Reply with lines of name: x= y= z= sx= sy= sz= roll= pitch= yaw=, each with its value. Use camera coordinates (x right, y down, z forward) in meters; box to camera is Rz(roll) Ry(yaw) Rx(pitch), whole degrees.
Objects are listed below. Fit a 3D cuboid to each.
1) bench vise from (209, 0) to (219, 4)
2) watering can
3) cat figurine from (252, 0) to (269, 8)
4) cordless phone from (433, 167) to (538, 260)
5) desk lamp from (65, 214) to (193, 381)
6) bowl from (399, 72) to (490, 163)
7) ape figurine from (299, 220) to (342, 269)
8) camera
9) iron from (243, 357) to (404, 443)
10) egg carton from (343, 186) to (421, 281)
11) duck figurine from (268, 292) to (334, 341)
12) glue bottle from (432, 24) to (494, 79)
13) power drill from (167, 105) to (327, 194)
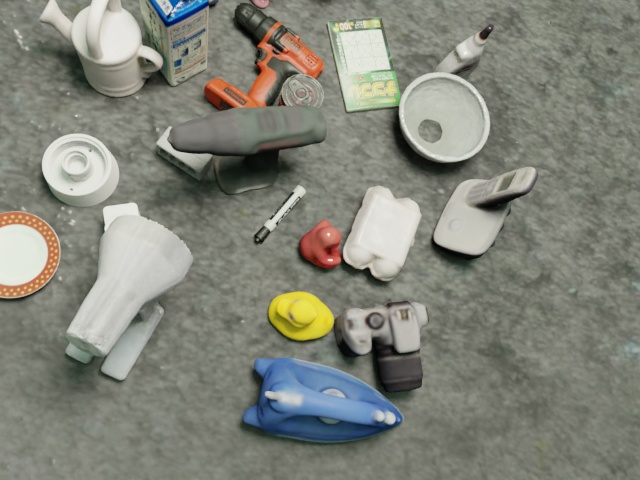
bench vise: x=-0.204 y=-0.499 z=0.918 sx=0.122 sy=0.219 sz=0.207 roll=-38 pitch=88 yaw=-17
watering can: x=-0.328 y=-0.304 z=0.862 sx=0.173 sy=0.194 sz=0.101 roll=-2 pitch=78 yaw=-12
cat figurine: x=-0.107 y=-0.469 z=0.985 sx=0.128 sy=0.117 sz=0.067 roll=21 pitch=74 yaw=-7
cordless phone: x=0.274 y=-0.047 z=0.940 sx=0.094 sy=0.185 sz=0.148 roll=29 pitch=74 yaw=-4
desk lamp: x=-0.266 y=0.084 z=0.781 sx=0.118 sy=0.213 sz=0.203 roll=27 pitch=74 yaw=-5
bowl: x=0.210 y=-0.207 z=1.019 sx=0.167 sy=0.074 sz=0.167 roll=3 pitch=77 yaw=-11
ape figurine: x=0.008 y=0.003 z=0.921 sx=0.076 sy=0.092 sz=0.078 roll=7 pitch=77 yaw=-10
camera: x=0.108 y=0.170 z=0.902 sx=0.143 sy=0.100 sz=0.137 roll=-6 pitch=79 yaw=-13
iron: x=0.024 y=0.246 z=0.846 sx=0.258 sy=0.141 sz=0.119 roll=13 pitch=76 yaw=-9
egg carton: x=0.105 y=-0.011 z=0.956 sx=0.107 sy=0.069 sz=0.150 roll=24 pitch=74 yaw=-6
duck figurine: x=-0.025 y=0.116 z=0.893 sx=0.104 sy=0.086 sz=0.077 roll=18 pitch=75 yaw=-7
glue bottle: x=0.257 y=-0.325 z=1.003 sx=0.078 sy=0.173 sz=0.037 roll=-25 pitch=84 yaw=-16
power drill: x=-0.110 y=-0.138 z=0.866 sx=0.230 sy=0.208 sz=0.075 roll=-15 pitch=81 yaw=-15
